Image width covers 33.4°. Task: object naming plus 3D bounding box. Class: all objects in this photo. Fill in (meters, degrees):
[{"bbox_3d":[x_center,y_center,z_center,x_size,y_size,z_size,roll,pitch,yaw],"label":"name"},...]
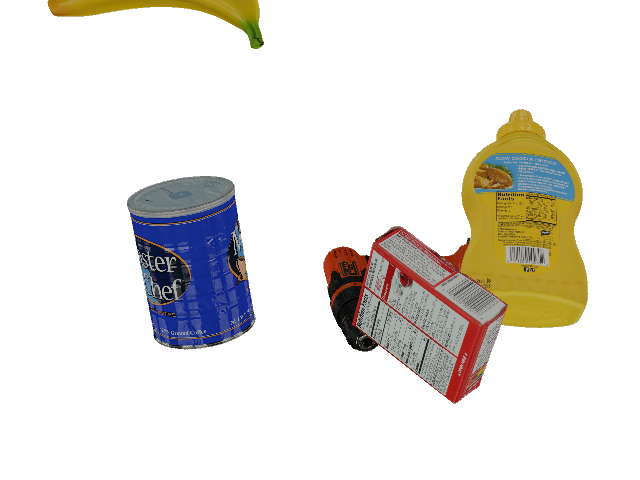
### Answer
[{"bbox_3d":[0.161,-0.026,0.858,0.096,0.191,0.058,4,-31,4],"label":"mustard bottle"},{"bbox_3d":[-0.123,0.020,1.031,0.103,0.140,0.103,-7,20,2],"label":"coffee can"},{"bbox_3d":[0.102,0.056,1.166,0.187,0.057,0.184,-4,28,-7],"label":"power drill"},{"bbox_3d":[0.065,0.045,0.653,0.089,0.073,0.030,38,49,27],"label":"gelatin box"},{"bbox_3d":[-0.132,-0.207,0.902,0.198,0.069,0.037,10,-41,16],"label":"banana"}]
